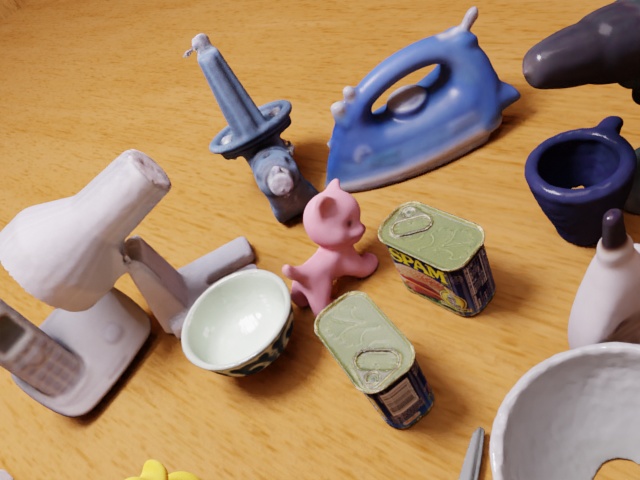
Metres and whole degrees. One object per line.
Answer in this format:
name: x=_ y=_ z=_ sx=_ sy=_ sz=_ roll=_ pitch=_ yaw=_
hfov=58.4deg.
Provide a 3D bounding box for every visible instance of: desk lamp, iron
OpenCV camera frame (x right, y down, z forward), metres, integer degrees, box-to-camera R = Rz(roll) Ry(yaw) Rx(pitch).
desk lamp: x=-0.202 y=0.012 z=0.637 sx=0.203 sy=0.214 sz=0.117 roll=-30 pitch=43 yaw=0
iron: x=0.099 y=-0.163 z=0.690 sx=0.258 sy=0.142 sz=0.118 roll=-28 pitch=43 yaw=2

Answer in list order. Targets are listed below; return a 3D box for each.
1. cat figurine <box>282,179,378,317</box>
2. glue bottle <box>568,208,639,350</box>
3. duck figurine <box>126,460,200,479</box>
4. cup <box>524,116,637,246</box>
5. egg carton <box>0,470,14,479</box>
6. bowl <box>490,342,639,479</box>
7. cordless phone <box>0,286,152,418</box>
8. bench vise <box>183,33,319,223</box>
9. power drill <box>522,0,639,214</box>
cat figurine: x=0.006 y=0.002 z=0.605 sx=0.067 sy=0.118 sz=0.128 roll=20 pitch=62 yaw=40
glue bottle: x=0.217 y=0.037 z=0.418 sx=0.078 sy=0.174 sz=0.037 roll=-31 pitch=43 yaw=-1
duck figurine: x=-0.149 y=0.241 z=0.490 sx=0.077 sy=0.086 sz=0.104 roll=-2 pitch=50 yaw=27
cup: x=0.251 y=-0.051 z=0.539 sx=0.091 sy=0.095 sz=0.118 roll=24 pitch=65 yaw=41
egg carton: x=-0.326 y=0.294 z=0.547 sx=0.149 sy=0.070 sz=0.107 roll=25 pitch=65 yaw=41
bowl: x=0.204 y=0.159 z=0.385 sx=0.167 sy=0.075 sz=0.167 roll=-15 pitch=45 yaw=16
cordless phone: x=-0.290 y=0.094 z=0.629 sx=0.093 sy=0.186 sz=0.148 roll=12 pitch=57 yaw=36
bench vise: x=-0.075 y=-0.144 z=0.708 sx=0.121 sy=0.220 sz=0.206 roll=-42 pitch=44 yaw=-13
power drill: x=0.293 y=-0.127 z=0.503 sx=0.229 sy=0.209 sz=0.075 roll=-29 pitch=43 yaw=1
